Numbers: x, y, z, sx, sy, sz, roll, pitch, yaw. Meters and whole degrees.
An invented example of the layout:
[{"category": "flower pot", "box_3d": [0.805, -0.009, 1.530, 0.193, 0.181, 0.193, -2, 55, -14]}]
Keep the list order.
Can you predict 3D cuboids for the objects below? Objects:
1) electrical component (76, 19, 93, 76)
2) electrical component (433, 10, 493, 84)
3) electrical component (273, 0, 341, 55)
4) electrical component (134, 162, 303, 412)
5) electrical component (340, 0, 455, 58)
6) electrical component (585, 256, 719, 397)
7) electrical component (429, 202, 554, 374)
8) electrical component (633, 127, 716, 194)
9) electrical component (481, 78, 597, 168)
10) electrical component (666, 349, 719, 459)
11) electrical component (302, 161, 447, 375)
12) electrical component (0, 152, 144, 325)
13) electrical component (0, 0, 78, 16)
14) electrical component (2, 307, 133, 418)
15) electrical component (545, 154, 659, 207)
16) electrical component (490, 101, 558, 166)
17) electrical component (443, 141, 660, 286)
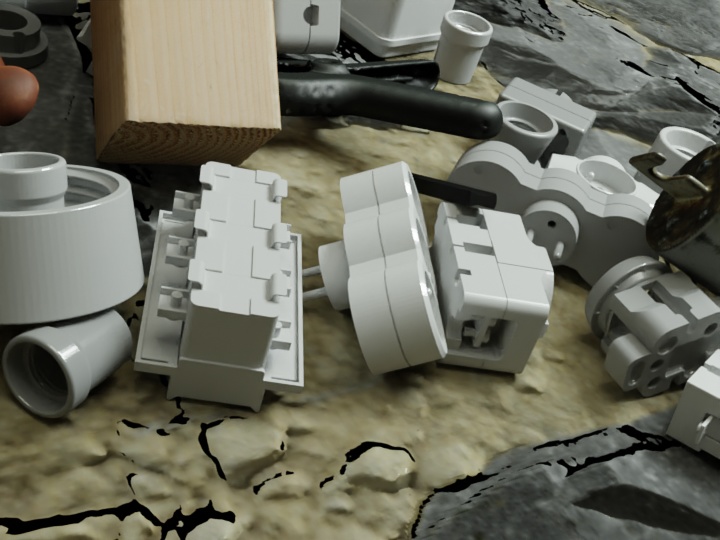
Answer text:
[{"category": "electrical component", "box_3d": [-0.142, -0.185, 0.745, 0.063, 0.078, 0.121, 30, 33, -16]}, {"category": "electrical component", "box_3d": [0.079, -0.176, 0.850, 0.040, 0.046, 0.040, 12, 36, -9]}, {"category": "electrical component", "box_3d": [-0.062, -0.183, 0.770, 0.059, 0.053, 0.095, -5, 15, -29]}, {"category": "electrical component", "box_3d": [-0.065, 0.003, 0.539, 0.079, 0.063, 0.121, 10, 37, -11]}, {"category": "electrical component", "box_3d": [0.015, -0.227, 0.881, 0.078, 0.057, 0.113, -18, 49, -40]}, {"category": "electrical component", "box_3d": [0.165, 0.029, 0.607, 0.078, 0.058, 0.057, -18, 46, -19]}, {"category": "electrical component", "box_3d": [0.071, 0.010, 0.600, 0.056, 0.050, 0.089, 9, 37, -12]}, {"category": "electrical component", "box_3d": [0.231, -0.071, 0.777, 0.055, 0.047, 0.055, 12, 36, -9]}, {"category": "electrical component", "box_3d": [0.135, -0.108, 0.785, 0.066, 0.047, 0.076, 26, 37, 11]}, {"category": "electrical component", "box_3d": [0.202, 0.078, 0.572, 0.055, 0.048, 0.066, 29, 36, 27]}, {"category": "electrical component", "box_3d": [0.000, 0.000, 0.582, 0.074, 0.052, 0.138, -15, 40, 8]}, {"category": "electrical component", "box_3d": [-0.157, -0.022, 0.503, 0.108, 0.060, 0.108, 2, 18, -1]}, {"category": "electrical component", "box_3d": [-0.235, -0.195, 0.745, 0.065, 0.044, 0.044, -17, 48, -32]}, {"category": "electrical component", "box_3d": [-0.130, 0.039, 0.484, 0.040, 0.040, 0.046, 29, 32, 14]}, {"category": "electrical component", "box_3d": [0.160, -0.052, 0.725, 0.077, 0.044, 0.079, 22, 36, 5]}, {"category": "electrical component", "box_3d": [0.103, -0.080, 0.727, 0.045, 0.055, 0.045, 12, 37, -9]}, {"category": "electrical component", "box_3d": [0.116, -0.026, 0.659, 0.138, 0.052, 0.073, 23, 31, 6]}]
